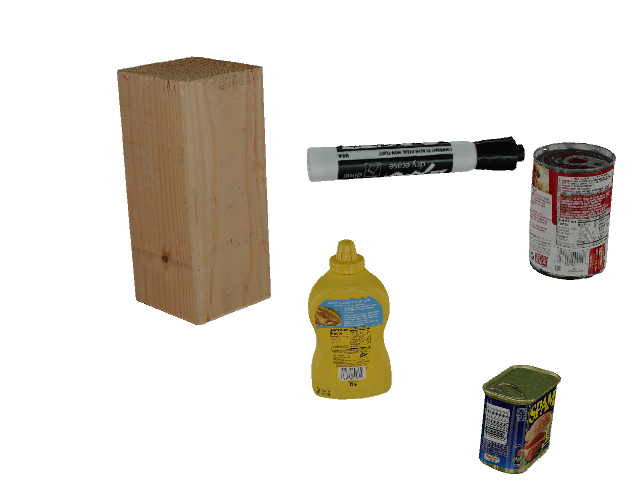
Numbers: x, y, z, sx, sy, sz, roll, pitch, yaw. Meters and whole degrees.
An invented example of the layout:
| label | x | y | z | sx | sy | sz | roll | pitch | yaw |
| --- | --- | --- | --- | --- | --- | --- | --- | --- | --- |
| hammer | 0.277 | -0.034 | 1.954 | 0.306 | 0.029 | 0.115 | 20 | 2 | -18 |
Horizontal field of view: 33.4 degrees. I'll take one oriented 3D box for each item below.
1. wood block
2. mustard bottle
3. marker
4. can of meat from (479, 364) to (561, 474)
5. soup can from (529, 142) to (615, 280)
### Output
| label | x | y | z | sx | sy | sz | roll | pitch | yaw |
| --- | --- | --- | --- | --- | --- | --- | --- | --- | --- |
| wood block | -0.107 | -0.046 | 0.916 | 0.091 | 0.206 | 0.090 | 17 | 26 | 40 |
| mustard bottle | 0.034 | 0.091 | 1.262 | 0.096 | 0.192 | 0.058 | -3 | 20 | 0 |
| marker | 0.053 | -0.045 | 0.591 | 0.121 | 0.020 | 0.020 | -4 | 0 | -6 |
| can of meat | 0.208 | 0.187 | 1.122 | 0.058 | 0.084 | 0.101 | 13 | 17 | 32 |
| soup can | 0.215 | -0.025 | 0.918 | 0.068 | 0.102 | 0.068 | -2 | 24 | 1 |
